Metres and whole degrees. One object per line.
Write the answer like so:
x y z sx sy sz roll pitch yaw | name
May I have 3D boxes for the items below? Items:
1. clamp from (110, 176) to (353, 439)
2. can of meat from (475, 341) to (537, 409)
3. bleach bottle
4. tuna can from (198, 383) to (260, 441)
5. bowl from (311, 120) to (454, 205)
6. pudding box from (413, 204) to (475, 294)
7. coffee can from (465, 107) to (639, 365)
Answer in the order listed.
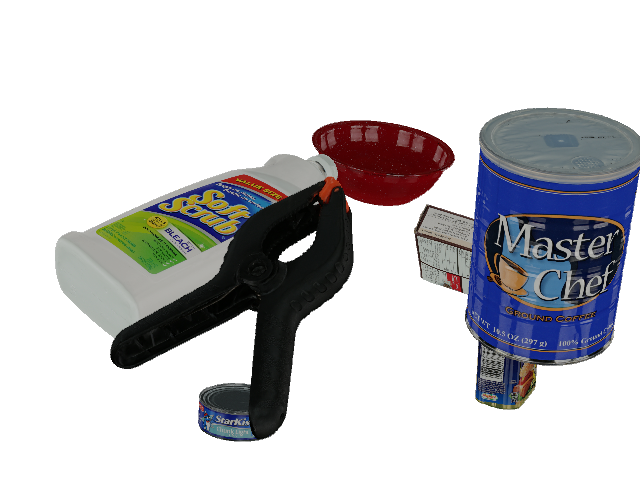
-0.028 0.035 0.620 0.120 0.171 0.039 33 -21 30 | clamp
0.210 0.133 1.191 0.058 0.084 0.102 7 13 25 | can of meat
-0.084 -0.013 0.867 0.103 0.068 0.250 36 48 25 | bleach bottle
-0.086 0.181 1.126 0.086 0.034 0.086 4 12 -1 | tuna can
0.067 -0.083 1.206 0.162 0.055 0.162 6 27 -3 | bowl
0.149 0.018 1.023 0.114 0.039 0.090 17 -28 20 | pudding box
0.152 -0.004 0.706 0.103 0.140 0.103 0 30 0 | coffee can
